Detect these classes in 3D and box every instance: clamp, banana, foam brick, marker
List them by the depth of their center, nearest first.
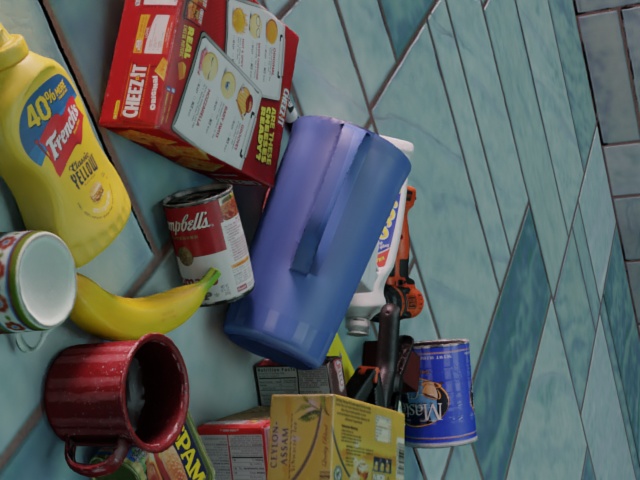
[{"bbox_3d":[-0.159,0.054,0.899,0.197,0.037,0.070,-2,111,-61],"label":"banana"},{"bbox_3d":[0.031,0.244,1.193,0.164,0.036,0.210,20,74,-51],"label":"clamp"},{"bbox_3d":[-0.045,-0.162,1.221,0.121,0.020,0.020,60,35,-43],"label":"marker"},{"bbox_3d":[0.085,0.172,1.308,0.120,0.039,0.171,40,59,-61],"label":"clamp"},{"bbox_3d":[0.095,0.169,1.415,0.078,0.053,0.051,43,48,-56],"label":"foam brick"}]

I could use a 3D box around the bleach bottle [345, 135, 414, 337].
[{"bbox_3d":[0.061,-0.004,1.332,0.102,0.068,0.251,9,74,-21],"label":"bleach bottle"}]

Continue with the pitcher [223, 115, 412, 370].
[{"bbox_3d":[-0.007,0.001,1.082,0.149,0.145,0.242,36,69,-43],"label":"pitcher"}]

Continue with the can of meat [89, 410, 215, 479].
[{"bbox_3d":[-0.142,0.195,0.900,0.083,0.058,0.102,-53,132,-51],"label":"can of meat"}]

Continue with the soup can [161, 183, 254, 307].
[{"bbox_3d":[-0.104,0.004,1.005,0.068,0.069,0.102,-41,122,-60],"label":"soup can"}]

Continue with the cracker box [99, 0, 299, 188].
[{"bbox_3d":[-0.107,-0.153,1.007,0.213,0.072,0.164,25,74,-63],"label":"cracker box"}]

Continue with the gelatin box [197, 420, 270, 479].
[{"bbox_3d":[-0.075,0.218,1.017,0.030,0.073,0.089,-10,94,-64],"label":"gelatin box"}]

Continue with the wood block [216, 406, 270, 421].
[{"bbox_3d":[-0.036,0.275,1.068,0.090,0.091,0.206,-3,87,-64],"label":"wood block"}]

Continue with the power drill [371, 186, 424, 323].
[{"bbox_3d":[0.088,0.018,1.429,0.184,0.057,0.187,6,82,-67],"label":"power drill"}]

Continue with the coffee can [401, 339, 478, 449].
[{"bbox_3d":[0.163,0.213,1.492,0.102,0.103,0.140,-1,86,-65],"label":"coffee can"}]

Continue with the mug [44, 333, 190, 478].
[{"bbox_3d":[-0.164,0.131,0.835,0.093,0.082,0.117,56,37,-46],"label":"mug"}]

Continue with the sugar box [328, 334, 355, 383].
[{"bbox_3d":[0.014,0.189,1.248,0.176,0.048,0.093,64,32,-36],"label":"sugar box"}]

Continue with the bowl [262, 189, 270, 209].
[{"bbox_3d":[-0.007,-0.001,1.228,0.161,0.055,0.162,20,68,-62],"label":"bowl"}]

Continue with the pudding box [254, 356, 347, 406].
[{"bbox_3d":[-0.017,0.180,1.131,0.039,0.090,0.113,-16,101,-62],"label":"pudding box"}]

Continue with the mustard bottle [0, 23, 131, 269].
[{"bbox_3d":[-0.211,-0.078,0.805,0.096,0.058,0.191,-59,136,-48],"label":"mustard bottle"}]
